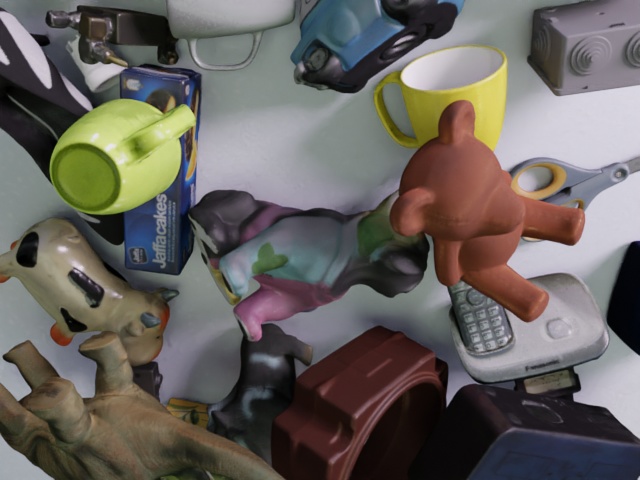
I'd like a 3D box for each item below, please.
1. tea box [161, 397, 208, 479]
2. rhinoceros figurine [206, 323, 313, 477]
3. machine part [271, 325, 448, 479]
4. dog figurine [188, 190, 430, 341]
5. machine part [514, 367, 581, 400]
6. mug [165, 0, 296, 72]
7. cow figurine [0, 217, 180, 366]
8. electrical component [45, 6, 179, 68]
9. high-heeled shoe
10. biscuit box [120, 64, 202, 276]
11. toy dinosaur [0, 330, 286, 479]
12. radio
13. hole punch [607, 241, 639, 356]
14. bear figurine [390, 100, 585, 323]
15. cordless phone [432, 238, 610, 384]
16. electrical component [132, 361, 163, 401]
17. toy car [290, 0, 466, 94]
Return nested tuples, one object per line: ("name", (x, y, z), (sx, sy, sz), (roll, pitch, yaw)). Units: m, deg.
("tea box", (-0.120, 0.265, 0.660), (0.170, 0.098, 0.068), (12, 115, -3))
("rhinoceros figurine", (-0.068, 0.186, 0.588), (0.112, 0.073, 0.190), (14, 76, -2))
("machine part", (0.049, 0.209, 0.564), (0.087, 0.201, 0.201), (22, 122, 38))
("dog figurine", (-0.001, -0.002, 0.534), (0.219, 0.192, 0.108), (-22, 133, -18))
("machine part", (0.273, 0.198, 0.633), (0.084, 0.039, 0.138), (-21, 109, 4))
("mug", (-0.074, -0.202, 0.461), (0.107, 0.081, 0.109), (-2, 108, -5))
("cow figurine", (-0.245, 0.059, 0.590), (0.127, 0.085, 0.194), (-30, 107, 23))
("electrical component", (-0.173, -0.178, 0.474), (0.078, 0.102, 0.045), (18, 115, 25))
("high-heeled shoe", (-0.249, -0.088, 0.489), (0.086, 0.145, 0.248), (-14, 110, 11))
("biscuit box", (-0.159, -0.066, 0.538), (0.063, 0.059, 0.202), (8, 114, 1))
("toy dinosaur", (-0.202, 0.194, 0.528), (0.472, 0.105, 0.198), (-4, 118, 35))
("radio", (0.219, 0.230, 0.555), (0.229, 0.073, 0.131), (15, 109, -25))
("hole punch", (0.353, 0.069, 0.531), (0.092, 0.116, 0.142), (10, 114, 9))
("bear figurine", (0.141, -0.018, 0.440), (0.132, 0.195, 0.120), (26, 84, 24))
("cordless phone", (0.197, 0.045, 0.556), (0.147, 0.089, 0.184), (-17, 92, 12))
("electrical component", (-0.228, 0.171, 0.668), (0.063, 0.021, 0.093), (2, 113, 3))
("toy car", (0.039, -0.199, 0.451), (0.162, 0.109, 0.103), (-29, 85, 27))
